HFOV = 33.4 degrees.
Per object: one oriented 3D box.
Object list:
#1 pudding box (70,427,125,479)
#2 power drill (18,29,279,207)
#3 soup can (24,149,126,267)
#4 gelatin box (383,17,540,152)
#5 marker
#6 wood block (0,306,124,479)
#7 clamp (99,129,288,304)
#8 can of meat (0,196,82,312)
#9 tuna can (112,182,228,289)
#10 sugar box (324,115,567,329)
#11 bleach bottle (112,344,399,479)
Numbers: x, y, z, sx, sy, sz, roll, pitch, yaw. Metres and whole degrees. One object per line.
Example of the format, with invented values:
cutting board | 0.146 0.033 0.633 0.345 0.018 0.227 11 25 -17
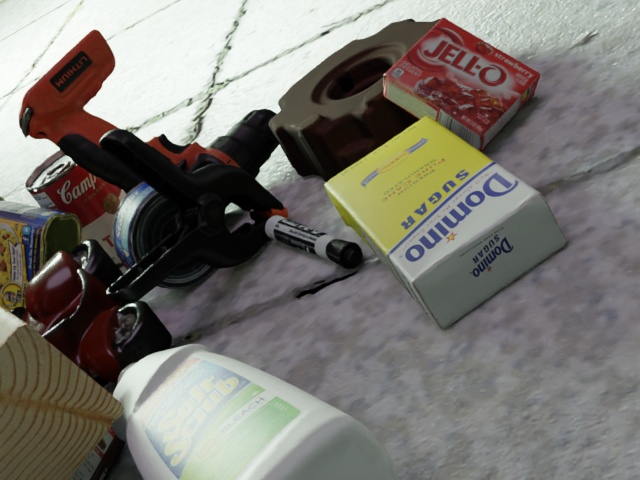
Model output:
pudding box | -0.189 0.158 0.688 0.114 0.039 0.090 -17 30 30
power drill | -0.143 -0.090 0.902 0.184 0.187 0.057 -51 -1 -29
soup can | -0.205 -0.029 0.952 0.068 0.102 0.068 -26 27 14
gelatin box | 0.102 -0.114 0.777 0.089 0.030 0.073 36 66 19
marker | -0.005 0.001 0.769 0.020 0.020 0.121 -42 27 -16
wood block | -0.225 0.084 0.673 0.206 0.090 0.090 17 64 51
clamp | -0.094 -0.027 0.786 0.039 0.120 0.171 4 12 39
can of meat | -0.254 0.018 0.910 0.084 0.102 0.057 10 12 22
tuna can | -0.115 -0.006 0.830 0.086 0.086 0.034 -43 30 -18
sugar box | 0.073 -0.019 0.684 0.093 0.048 0.176 -35 25 -3
bleach bottle | -0.064 0.114 0.597 0.102 0.068 0.251 -44 25 -19
